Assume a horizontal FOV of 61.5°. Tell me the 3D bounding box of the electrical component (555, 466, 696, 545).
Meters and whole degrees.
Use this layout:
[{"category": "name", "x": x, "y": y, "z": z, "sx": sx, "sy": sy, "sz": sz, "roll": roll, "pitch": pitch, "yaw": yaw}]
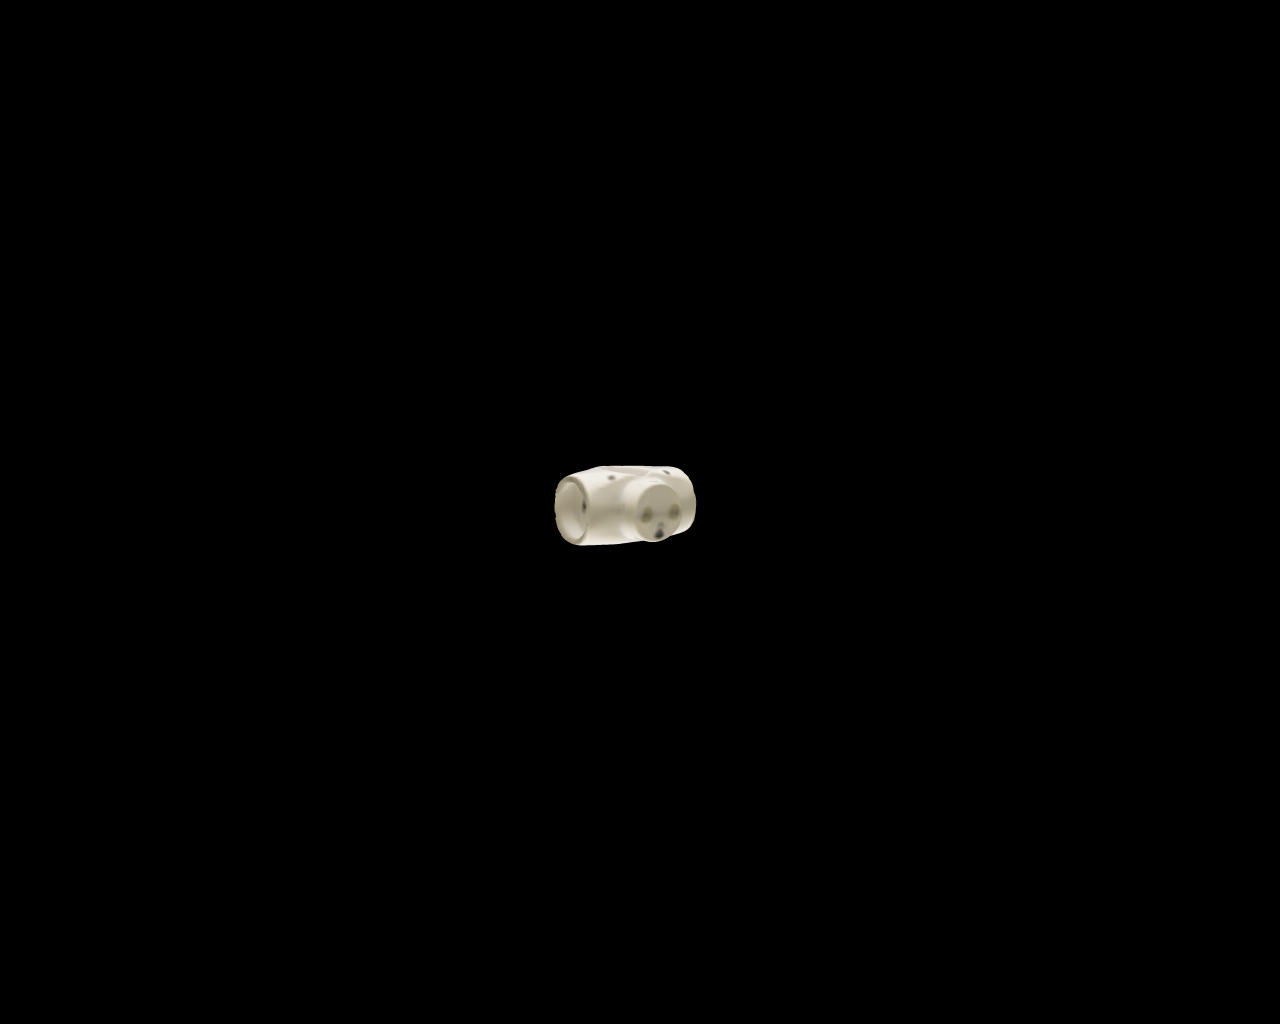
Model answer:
[{"category": "electrical component", "x": 0.001, "y": -0.003, "z": 0.650, "sx": 0.077, "sy": 0.043, "sz": 0.079, "roll": -6, "pitch": 11, "yaw": -32}]
